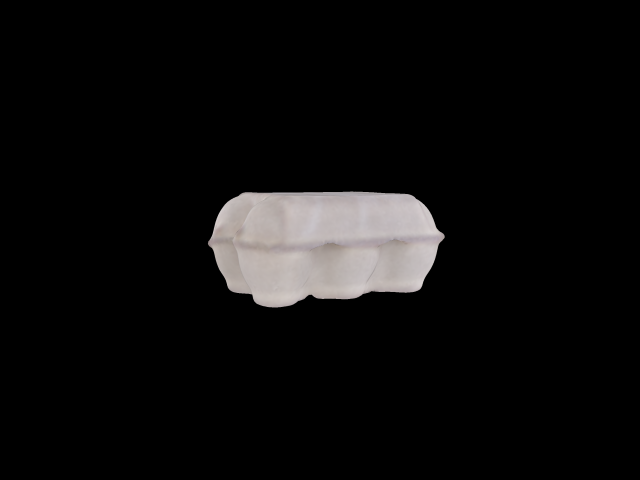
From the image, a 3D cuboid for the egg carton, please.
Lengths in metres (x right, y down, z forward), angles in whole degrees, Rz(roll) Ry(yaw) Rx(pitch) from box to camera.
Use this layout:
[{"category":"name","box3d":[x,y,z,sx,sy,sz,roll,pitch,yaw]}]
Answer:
[{"category":"egg carton","box3d":[0.004,0.001,0.400,0.151,0.069,0.107,-4,7,-29]}]
